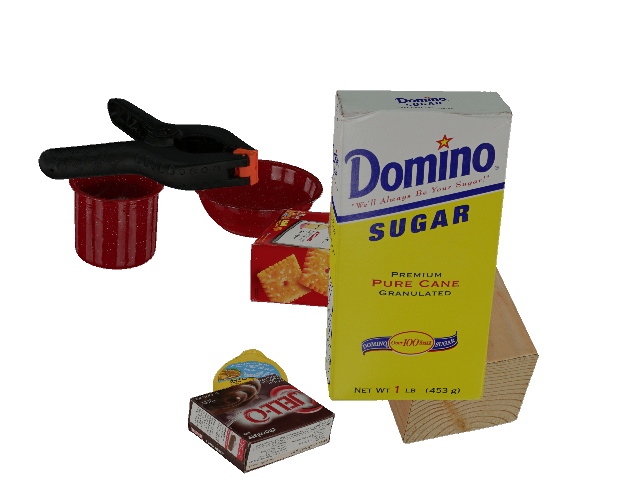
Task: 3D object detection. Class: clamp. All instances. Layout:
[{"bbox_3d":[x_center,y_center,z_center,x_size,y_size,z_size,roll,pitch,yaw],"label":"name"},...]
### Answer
[{"bbox_3d":[-0.135,-0.068,0.854,0.172,0.039,0.120,15,42,26],"label":"clamp"}]

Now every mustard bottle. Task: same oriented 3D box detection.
[{"bbox_3d":[-0.089,0.193,1.347,0.096,0.058,0.191,-2,26,0],"label":"mustard bottle"}]

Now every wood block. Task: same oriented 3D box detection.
[{"bbox_3d":[0.076,0.036,0.805,0.090,0.206,0.091,-10,-39,-12],"label":"wood block"}]

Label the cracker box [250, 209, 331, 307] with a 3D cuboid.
[{"bbox_3d":[0.046,0.023,1.144,0.214,0.072,0.164,5,15,9],"label":"cracker box"}]

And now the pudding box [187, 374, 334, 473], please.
[{"bbox_3d":[-0.057,0.173,1.022,0.113,0.039,0.090,-13,29,-42],"label":"pudding box"}]

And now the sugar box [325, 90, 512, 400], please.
[{"bbox_3d":[0.052,0.005,0.602,0.093,0.176,0.048,-1,25,-4],"label":"sugar box"}]

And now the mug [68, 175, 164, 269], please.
[{"bbox_3d":[-0.205,-0.029,1.084,0.093,0.081,0.117,5,27,-3],"label":"mug"}]

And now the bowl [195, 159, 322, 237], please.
[{"bbox_3d":[-0.080,-0.047,1.315,0.162,0.055,0.162,4,25,-2],"label":"bowl"}]
